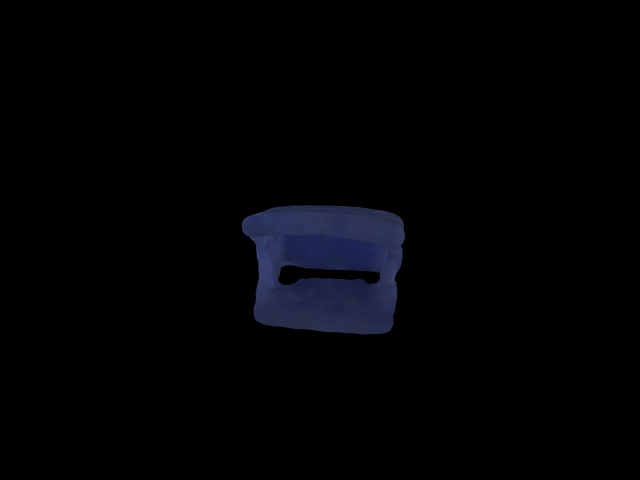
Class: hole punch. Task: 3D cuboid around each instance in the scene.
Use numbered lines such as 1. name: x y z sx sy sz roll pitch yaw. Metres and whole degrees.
1. hole punch: 0.004 0.001 0.400 0.108 0.091 0.101 3 33 6
